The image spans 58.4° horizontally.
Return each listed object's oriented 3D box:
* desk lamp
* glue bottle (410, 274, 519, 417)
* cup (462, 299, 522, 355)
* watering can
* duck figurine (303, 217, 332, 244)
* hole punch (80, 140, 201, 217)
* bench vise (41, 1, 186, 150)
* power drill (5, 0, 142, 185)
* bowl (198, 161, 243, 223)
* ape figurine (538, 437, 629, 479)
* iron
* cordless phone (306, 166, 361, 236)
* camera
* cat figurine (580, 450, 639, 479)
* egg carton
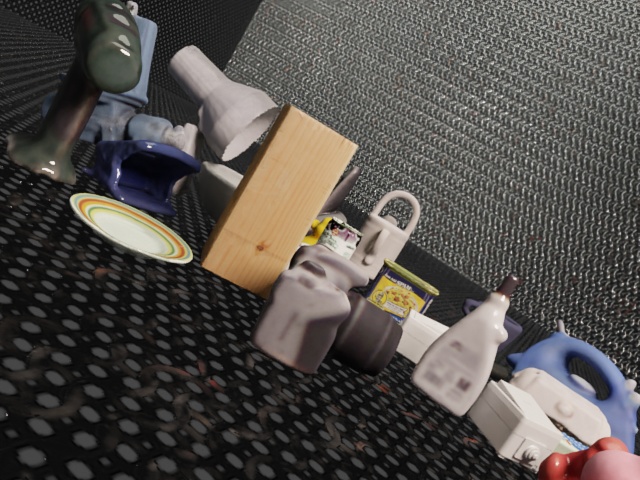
[{"bbox_3d":[-0.197,-0.177,0.893,0.203,0.213,0.118,32,8,2],"label":"desk lamp"},{"bbox_3d":[0.181,0.115,0.669,0.078,0.173,0.037,34,9,21],"label":"glue bottle"},{"bbox_3d":[0.294,0.168,1.041,0.118,0.095,0.091,30,8,-11],"label":"cup"},{"bbox_3d":[0.138,-0.018,1.232,0.101,0.194,0.172,29,9,-19],"label":"watering can"},{"bbox_3d":[0.009,0.004,1.016,0.104,0.086,0.078,38,11,39],"label":"duck figurine"},{"bbox_3d":[-0.225,-0.093,0.725,0.100,0.091,0.109,36,10,32],"label":"hole punch"},{"bbox_3d":[-0.267,-0.212,0.822,0.207,0.219,0.121,30,8,-8],"label":"bench vise"},{"bbox_3d":[-0.272,-0.179,0.648,0.076,0.208,0.228,25,10,-39],"label":"power drill"},{"bbox_3d":[-0.126,-0.052,0.898,0.167,0.074,0.167,31,8,-5],"label":"bowl"},{"bbox_3d":[0.265,0.233,0.563,0.076,0.092,0.077,24,11,-43],"label":"ape figurine"},{"bbox_3d":[0.434,0.244,0.934,0.119,0.141,0.257,26,10,-32],"label":"iron"},{"bbox_3d":[0.026,-0.071,1.172,0.094,0.185,0.147,29,8,-13],"label":"cordless phone"},{"bbox_3d":[0.017,0.074,0.572,0.137,0.101,0.143,31,8,0],"label":"camera"},{"bbox_3d":[0.233,0.214,0.465,0.128,0.117,0.067,22,12,-48],"label":"cat figurine"},{"bbox_3d":[0.341,0.248,0.827,0.150,0.069,0.107,34,9,20],"label":"egg carton"}]
